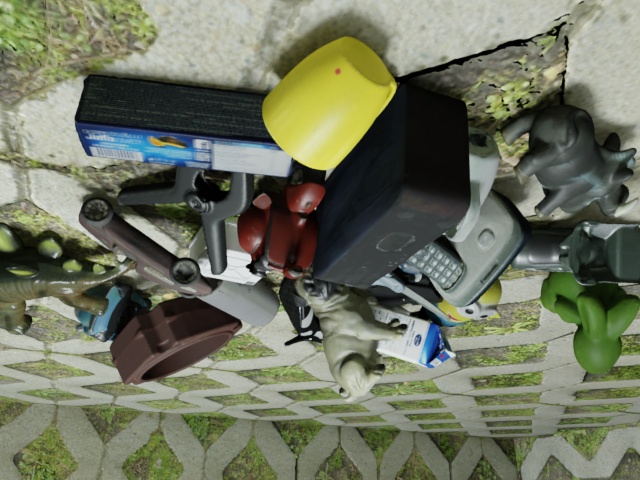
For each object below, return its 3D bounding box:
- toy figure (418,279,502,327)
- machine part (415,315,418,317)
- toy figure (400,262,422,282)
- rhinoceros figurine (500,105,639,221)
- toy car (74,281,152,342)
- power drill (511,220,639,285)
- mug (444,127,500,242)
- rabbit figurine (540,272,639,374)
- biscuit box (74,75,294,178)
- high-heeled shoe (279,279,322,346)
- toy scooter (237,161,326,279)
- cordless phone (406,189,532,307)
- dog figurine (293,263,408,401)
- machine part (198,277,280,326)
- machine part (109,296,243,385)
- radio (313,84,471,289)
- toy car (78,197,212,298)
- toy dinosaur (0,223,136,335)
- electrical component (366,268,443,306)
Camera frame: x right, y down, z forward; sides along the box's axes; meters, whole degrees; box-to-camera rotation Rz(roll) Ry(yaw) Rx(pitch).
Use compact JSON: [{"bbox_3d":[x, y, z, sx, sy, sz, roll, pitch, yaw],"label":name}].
[{"bbox_3d":[0.234,0.101,0.918,0.082,0.089,0.180,-3,165,-20],"label":"toy figure"},{"bbox_3d":[0.197,0.170,1.109,0.139,0.039,0.084,-15,158,26],"label":"machine part"},{"bbox_3d":[0.187,0.016,0.761,0.155,0.064,0.057,-17,156,28],"label":"toy figure"},{"bbox_3d":[0.269,-0.078,0.567,0.112,0.073,0.190,-30,140,30],"label":"rhinoceros figurine"},{"bbox_3d":[-0.388,0.124,0.985,0.103,0.109,0.161,20,169,14],"label":"toy car"},{"bbox_3d":[0.367,0.012,0.681,0.232,0.086,0.207,2,-174,13],"label":"power drill"},{"bbox_3d":[0.145,-0.060,0.571,0.081,0.109,0.107,9,140,-8],"label":"mug"},{"bbox_3d":[0.434,0.117,0.837,0.121,0.170,0.159,-2,154,5],"label":"rabbit figurine"},{"bbox_3d":[-0.125,-0.109,0.520,0.203,0.063,0.059,5,154,-7],"label":"biscuit box"},{"bbox_3d":[0.002,0.123,1.002,0.145,0.086,0.248,-20,146,-25],"label":"high-heeled shoe"},{"bbox_3d":[-0.049,-0.004,0.650,0.075,0.135,0.184,14,153,-27],"label":"toy scooter"},{"bbox_3d":[0.153,-0.018,0.678,0.184,0.089,0.146,34,123,7],"label":"cordless phone"},{"bbox_3d":[0.020,0.145,0.863,0.191,0.172,0.121,30,167,0],"label":"dog figurine"},{"bbox_3d":[-0.141,0.088,0.907,0.079,0.079,0.243,-11,150,23],"label":"machine part"},{"bbox_3d":[-0.257,0.177,0.975,0.201,0.087,0.201,-9,155,-47],"label":"machine part"},{"bbox_3d":[0.065,-0.042,0.571,0.073,0.131,0.229,12,152,-17],"label":"radio"},{"bbox_3d":[-0.231,0.017,0.707,0.202,0.053,0.089,35,159,2],"label":"toy car"},{"bbox_3d":[-0.502,0.060,0.847,0.472,0.105,0.198,-12,145,6],"label":"toy dinosaur"},{"bbox_3d":[0.146,0.062,0.867,0.134,0.058,0.114,-11,153,23],"label":"electrical component"}]
